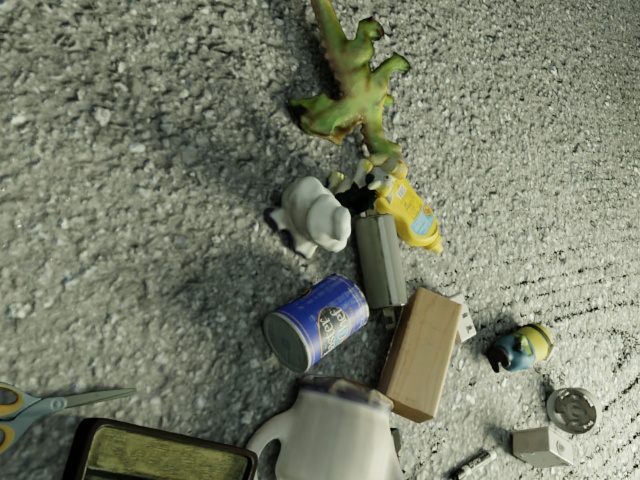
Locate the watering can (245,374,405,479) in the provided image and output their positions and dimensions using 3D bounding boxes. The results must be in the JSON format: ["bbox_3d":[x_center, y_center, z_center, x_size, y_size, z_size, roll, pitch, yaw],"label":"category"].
[{"bbox_3d":[0.060,0.335,0.776,0.347,0.102,0.229,18,65,-4],"label":"watering can"}]

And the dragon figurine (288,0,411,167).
[{"bbox_3d":[0.038,-0.304,0.996,0.407,0.121,0.247,45,64,-13],"label":"dragon figurine"}]

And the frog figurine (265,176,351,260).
[{"bbox_3d":[0.003,-0.043,0.849,0.124,0.158,0.137,-26,92,-38],"label":"frog figurine"}]
